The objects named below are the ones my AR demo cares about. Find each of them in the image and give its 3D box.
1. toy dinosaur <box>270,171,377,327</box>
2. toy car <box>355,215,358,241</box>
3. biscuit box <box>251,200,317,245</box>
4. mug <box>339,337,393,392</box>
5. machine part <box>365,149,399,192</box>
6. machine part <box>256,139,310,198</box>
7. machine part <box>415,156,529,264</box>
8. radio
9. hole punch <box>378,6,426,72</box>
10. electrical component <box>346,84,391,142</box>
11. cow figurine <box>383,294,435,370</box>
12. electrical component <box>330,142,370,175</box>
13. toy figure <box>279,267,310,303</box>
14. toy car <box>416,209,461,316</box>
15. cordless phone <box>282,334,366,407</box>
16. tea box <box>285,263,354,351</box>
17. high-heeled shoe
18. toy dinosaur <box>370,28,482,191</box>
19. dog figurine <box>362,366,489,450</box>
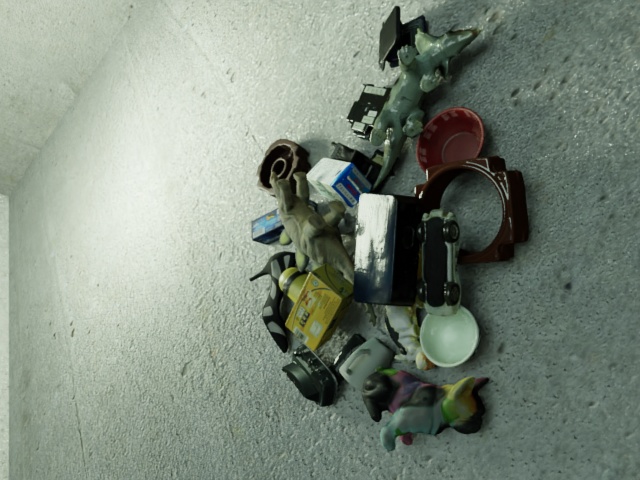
[{"bbox_3d":[-0.003,-0.004,1.264,0.472,0.105,0.198,51,148,33],"label":"toy dinosaur"},{"bbox_3d":[0.124,-0.016,1.211,0.109,0.103,0.161,-3,71,43],"label":"toy car"},{"bbox_3d":[-0.100,-0.049,1.458,0.203,0.062,0.059,-23,61,36],"label":"biscuit box"},{"bbox_3d":[0.097,0.256,1.140,0.107,0.109,0.081,-51,42,0],"label":"mug"},{"bbox_3d":[0.131,-0.149,1.299,0.084,0.039,0.138,30,94,37],"label":"machine part"},{"bbox_3d":[-0.105,-0.199,1.523,0.179,0.056,0.179,-18,62,38],"label":"machine part"},{"bbox_3d":[0.289,-0.055,1.043,0.201,0.087,0.201,-5,92,41],"label":"machine part"},{"bbox_3d":[0.136,0.019,1.089,0.131,0.073,0.229,3,91,58],"label":"radio"},{"bbox_3d":[0.203,-0.497,1.336,0.116,0.092,0.142,143,130,-65],"label":"hole punch"},{"bbox_3d":[0.133,-0.315,1.342,0.115,0.058,0.134,30,96,47],"label":"electrical component"},{"bbox_3d":[0.178,0.195,1.107,0.098,0.068,0.167,-35,51,36],"label":"cow figurine"},{"bbox_3d":[0.066,-0.210,1.354,0.119,0.074,0.047,29,95,41],"label":"electrical component"},{"bbox_3d":[-0.030,0.134,1.306,0.082,0.089,0.180,-54,48,18],"label":"toy figure"},{"bbox_3d":[0.226,0.042,1.012,0.074,0.056,0.201,-1,89,43],"label":"toy car"},{"bbox_3d":[0.015,0.272,1.238,0.184,0.088,0.147,-51,45,1],"label":"cordless phone"},{"bbox_3d":[0.001,0.148,1.182,0.098,0.068,0.169,40,125,19],"label":"tea box"},{"bbox_3d":[-0.087,0.154,1.390,0.145,0.086,0.249,-25,74,-1],"label":"high-heeled shoe"},{"bbox_3d":[0.204,-0.316,1.229,0.131,0.192,0.404,31,115,7],"label":"toy dinosaur"},{"bbox_3d":[0.206,0.295,1.020,0.219,0.108,0.192,-39,55,21],"label":"dog figurine"}]
